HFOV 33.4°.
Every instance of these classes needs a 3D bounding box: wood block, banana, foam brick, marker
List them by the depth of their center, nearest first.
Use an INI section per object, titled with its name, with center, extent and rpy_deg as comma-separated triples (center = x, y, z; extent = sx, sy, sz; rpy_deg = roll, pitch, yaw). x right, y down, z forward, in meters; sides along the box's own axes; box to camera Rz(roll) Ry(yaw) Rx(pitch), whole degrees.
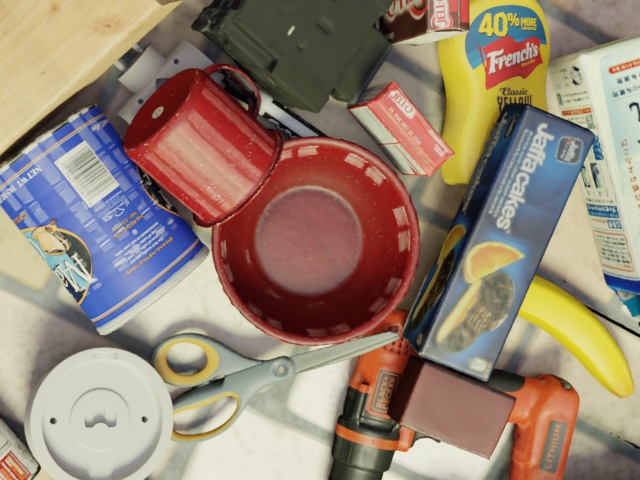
[wood block]
center = -0.208, -0.134, 0.753
extent = 0.206, 0.091, 0.090
rpy_deg = -39, 99, 12
[foam brick]
center = 0.099, 0.127, 0.813
extent = 0.078, 0.053, 0.051
rpy_deg = 22, 86, -6
[marker]
center = -0.026, -0.095, 0.848
extent = 0.121, 0.020, 0.020
rpy_deg = 35, 88, -10
[banana]
center = 0.182, 0.067, 0.882
extent = 0.197, 0.037, 0.069
rpy_deg = 22, 82, -14

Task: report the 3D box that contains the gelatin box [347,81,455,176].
[gelatin box]
center = 0.062, -0.086, 0.828
extent = 0.030, 0.089, 0.073
rpy_deg = -42, 99, -4

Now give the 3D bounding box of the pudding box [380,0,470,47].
[pudding box]
center = 0.077, -0.196, 0.810
extent = 0.039, 0.113, 0.090
rpy_deg = -2, 94, -13

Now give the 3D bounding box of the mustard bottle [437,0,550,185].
[mustard bottle]
center = 0.140, -0.141, 0.850
extent = 0.096, 0.058, 0.191
rpy_deg = -5, 94, -25

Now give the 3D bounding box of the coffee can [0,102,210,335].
[coffee can]
center = -0.164, -0.015, 0.790
extent = 0.103, 0.103, 0.140
rpy_deg = -38, 99, -5

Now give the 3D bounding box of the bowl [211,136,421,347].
[bowl]
center = -0.006, 0.001, 0.837
extent = 0.162, 0.055, 0.162
rpy_deg = 0, 90, -8

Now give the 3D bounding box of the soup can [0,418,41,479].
[soup can]
center = -0.268, 0.155, 0.803
extent = 0.068, 0.068, 0.102
rpy_deg = -38, 99, -5

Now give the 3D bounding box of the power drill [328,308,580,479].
[power drill]
center = 0.106, 0.160, 0.868
extent = 0.187, 0.057, 0.184
rpy_deg = 14, 91, -10

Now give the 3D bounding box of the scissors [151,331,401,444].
[scissors]
center = -0.047, 0.088, 0.841
extent = 0.202, 0.016, 0.096
rpy_deg = -32, 91, 6

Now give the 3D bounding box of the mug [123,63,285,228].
[mug]
center = -0.082, -0.079, 0.774
extent = 0.081, 0.093, 0.117
rpy_deg = 42, 61, -28
